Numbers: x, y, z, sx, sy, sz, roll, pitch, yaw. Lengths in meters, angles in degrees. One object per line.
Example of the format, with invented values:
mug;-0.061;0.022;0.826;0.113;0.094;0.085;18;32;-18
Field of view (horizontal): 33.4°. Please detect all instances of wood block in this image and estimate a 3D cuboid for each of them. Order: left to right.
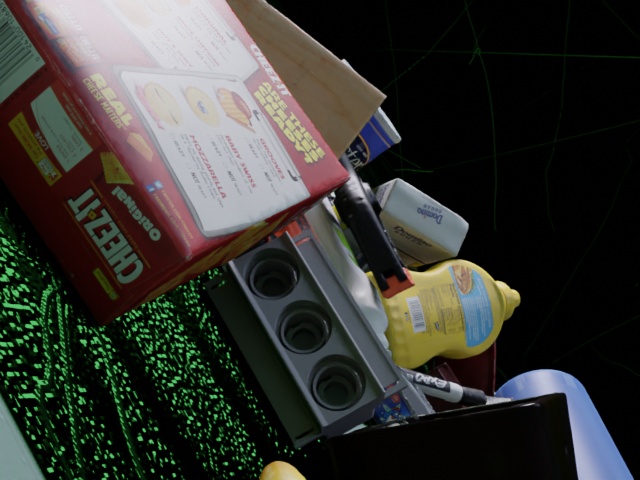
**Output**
wood block;-0.064;-0.133;0.825;0.206;0.090;0.091;38;-9;-6

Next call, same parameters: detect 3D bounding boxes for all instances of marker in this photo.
marker;0.097;0.131;0.960;0.121;0.020;0.020;18;23;-19

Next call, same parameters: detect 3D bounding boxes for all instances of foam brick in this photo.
foam brick;0.110;0.155;1.024;0.053;0.051;0.078;57;9;9

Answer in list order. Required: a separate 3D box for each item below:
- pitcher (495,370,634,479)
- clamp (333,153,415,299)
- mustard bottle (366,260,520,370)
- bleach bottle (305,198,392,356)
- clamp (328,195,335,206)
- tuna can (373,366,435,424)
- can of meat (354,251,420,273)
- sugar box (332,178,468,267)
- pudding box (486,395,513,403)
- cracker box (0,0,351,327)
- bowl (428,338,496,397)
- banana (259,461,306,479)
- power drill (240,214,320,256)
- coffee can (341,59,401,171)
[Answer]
pitcher;0.240;0.251;1.039;0.144;0.149;0.243;35;24;-27
clamp;0.035;-0.030;0.963;0.210;0.036;0.164;65;6;30
mustard bottle;0.122;0.068;1.030;0.191;0.058;0.096;-7;79;-36
bleach bottle;-0.006;0.001;0.953;0.251;0.068;0.102;62;10;29
clamp;0.014;-0.022;1.221;0.171;0.039;0.120;45;8;-32
tuna can;0.073;0.150;0.904;0.086;0.034;0.086;53;9;-13
can of meat;0.075;0.061;1.093;0.102;0.057;0.084;50;-13;-31
sugar box;0.071;-0.010;1.108;0.093;0.048;0.176;31;-21;-16
pudding box;0.159;0.200;0.996;0.039;0.090;0.113;11;7;4
cracker box;-0.088;-0.063;0.579;0.164;0.072;0.213;55;25;2
bowl;0.148;0.134;1.144;0.162;0.055;0.162;175;-83;-90
banana;0.006;0.175;0.472;0.069;0.037;0.198;78;-12;-55
power drill;-0.076;-0.039;0.761;0.187;0.057;0.184;36;24;-56
coffee can;-0.002;-0.104;1.106;0.103;0.140;0.103;53;9;-13
